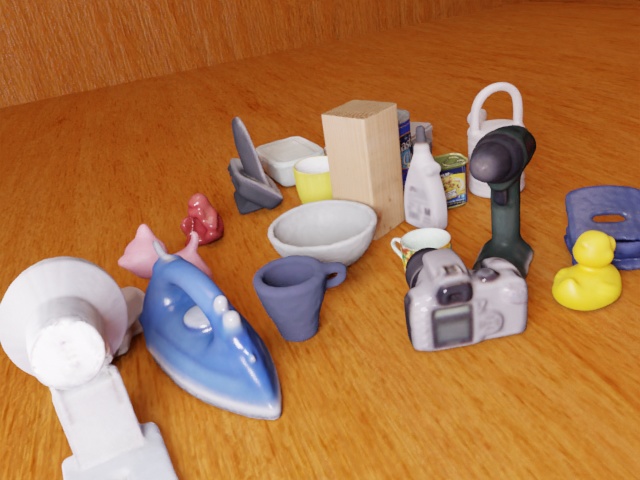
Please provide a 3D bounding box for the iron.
[{"bbox_3d":[-0.131,0.094,0.677,0.119,0.142,0.257,-27,32,-31],"label":"iron"}]

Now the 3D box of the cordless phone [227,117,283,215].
[{"bbox_3d":[-0.138,-0.158,1.117,0.094,0.185,0.147,-16,28,-13],"label":"cordless phone"}]

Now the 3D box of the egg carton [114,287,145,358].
[{"bbox_3d":[-0.296,0.118,0.760,0.107,0.069,0.150,0,29,17],"label":"egg carton"}]

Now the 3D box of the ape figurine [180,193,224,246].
[{"bbox_3d":[-0.209,-0.039,1.011,0.076,0.092,0.077,-29,33,-33],"label":"ape figurine"}]

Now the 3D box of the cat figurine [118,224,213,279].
[{"bbox_3d":[-0.235,0.028,0.861,0.128,0.118,0.067,-20,29,-21],"label":"cat figurine"}]

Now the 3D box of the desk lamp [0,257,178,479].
[{"bbox_3d":[-0.218,0.137,0.541,0.118,0.214,0.202,-21,30,-22],"label":"desk lamp"}]

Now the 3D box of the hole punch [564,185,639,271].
[{"bbox_3d":[0.397,-0.018,0.787,0.108,0.091,0.101,-2,28,14],"label":"hole punch"}]

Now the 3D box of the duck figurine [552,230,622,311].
[{"bbox_3d":[0.336,0.032,0.716,0.105,0.086,0.077,-27,32,-30],"label":"duck figurine"}]

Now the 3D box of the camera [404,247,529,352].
[{"bbox_3d":[0.166,0.053,0.710,0.143,0.101,0.136,-10,27,-2],"label":"camera"}]

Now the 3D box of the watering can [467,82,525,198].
[{"bbox_3d":[0.309,-0.184,1.021,0.101,0.194,0.172,-22,30,-23],"label":"watering can"}]

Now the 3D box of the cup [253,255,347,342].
[{"bbox_3d":[-0.019,0.076,0.728,0.118,0.095,0.091,-13,27,-8],"label":"cup"}]

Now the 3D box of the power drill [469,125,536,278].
[{"bbox_3d":[0.247,-0.054,0.773,0.075,0.209,0.230,5,31,26],"label":"power drill"}]

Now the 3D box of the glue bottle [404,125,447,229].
[{"bbox_3d":[0.168,-0.101,0.926,0.037,0.173,0.077,-25,31,-29],"label":"glue bottle"}]

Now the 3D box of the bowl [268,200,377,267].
[{"bbox_3d":[0.008,0.003,0.883,0.167,0.075,0.167,-7,27,4],"label":"bowl"}]
